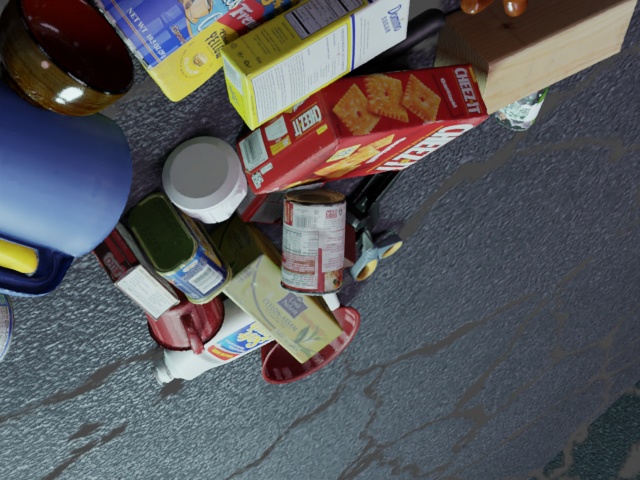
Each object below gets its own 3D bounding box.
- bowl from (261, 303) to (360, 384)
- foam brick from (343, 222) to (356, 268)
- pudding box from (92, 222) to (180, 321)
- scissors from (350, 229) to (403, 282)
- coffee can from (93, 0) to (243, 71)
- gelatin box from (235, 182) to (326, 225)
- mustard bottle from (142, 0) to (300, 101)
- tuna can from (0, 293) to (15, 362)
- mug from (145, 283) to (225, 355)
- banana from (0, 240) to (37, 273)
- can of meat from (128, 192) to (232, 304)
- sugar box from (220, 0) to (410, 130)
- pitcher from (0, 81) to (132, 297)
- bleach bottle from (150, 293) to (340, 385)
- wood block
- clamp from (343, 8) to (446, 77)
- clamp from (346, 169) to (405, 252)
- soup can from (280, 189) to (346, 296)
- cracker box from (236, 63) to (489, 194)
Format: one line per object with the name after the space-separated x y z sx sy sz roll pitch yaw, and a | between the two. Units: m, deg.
-0.025 0.129 1.490 0.162 0.055 0.162 -27 150 -17 | bowl
0.001 0.000 1.235 0.053 0.051 0.078 -16 152 27 | foam brick
-0.198 0.024 1.104 0.039 0.090 0.113 -37 152 -1 | pudding box
0.080 0.003 1.420 0.096 0.016 0.202 -35 165 -18 | scissors
-0.108 -0.215 0.832 0.140 0.103 0.102 -36 152 0 | coffee can
-0.047 -0.054 1.218 0.073 0.030 0.089 -50 152 23 | gelatin box
-0.074 -0.206 0.931 0.191 0.058 0.096 -37 153 -1 | mustard bottle
-0.338 0.083 1.043 0.033 0.086 0.086 9 128 -50 | tuna can
-0.157 0.077 1.207 0.093 0.117 0.081 -20 145 -6 | mug
-0.333 0.002 0.984 0.070 0.037 0.197 -33 156 34 | banana
-0.149 0.008 1.124 0.057 0.102 0.084 -38 149 2 | can of meat
-0.002 -0.178 0.961 0.176 0.048 0.093 -34 161 -13 | sugar box
-0.277 -0.060 0.841 0.145 0.149 0.242 -46 147 17 | pitcher
-0.101 0.111 1.373 0.250 0.068 0.102 -32 149 -4 | bleach bottle
0.241 -0.232 1.206 0.205 0.091 0.090 -26 149 -18 | wood block
0.052 -0.178 1.132 0.171 0.039 0.120 -22 151 -10 | clamp
0.036 -0.031 1.324 0.164 0.036 0.210 -29 156 -36 | clamp
-0.008 0.001 1.148 0.068 0.069 0.102 -11 110 -39 | soup can
0.045 -0.115 1.121 0.213 0.072 0.164 -12 170 -37 | cracker box
